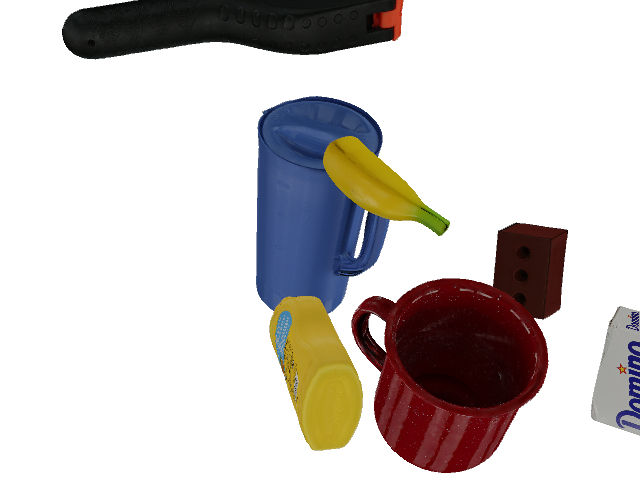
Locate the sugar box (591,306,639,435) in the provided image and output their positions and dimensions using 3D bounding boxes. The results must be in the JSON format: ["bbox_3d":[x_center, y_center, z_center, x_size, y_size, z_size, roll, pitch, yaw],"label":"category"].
[{"bbox_3d":[0.306,0.122,0.832,0.176,0.093,0.048,14,27,21],"label":"sugar box"}]

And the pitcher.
[{"bbox_3d":[-0.005,-0.024,1.192,0.145,0.243,0.149,4,41,-3],"label":"pitcher"}]

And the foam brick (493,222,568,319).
[{"bbox_3d":[0.192,0.027,0.982,0.053,0.078,0.051,9,16,28],"label":"foam brick"}]

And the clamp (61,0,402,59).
[{"bbox_3d":[-0.046,-0.119,0.553,0.171,0.039,0.120,7,41,13],"label":"clamp"}]

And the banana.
[{"bbox_3d":[0.033,-0.048,0.803,0.069,0.037,0.198,40,6,-23],"label":"banana"}]

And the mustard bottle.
[{"bbox_3d":[-0.011,0.109,1.027,0.058,0.096,0.192,-5,28,-13],"label":"mustard bottle"}]

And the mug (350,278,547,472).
[{"bbox_3d":[0.067,0.077,0.628,0.117,0.081,0.093,31,53,17],"label":"mug"}]
